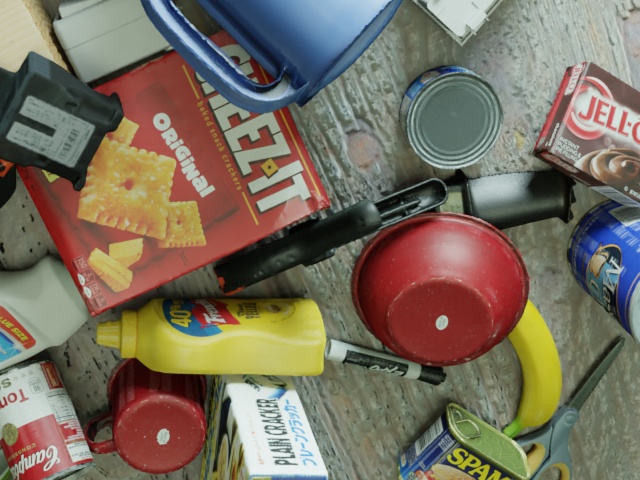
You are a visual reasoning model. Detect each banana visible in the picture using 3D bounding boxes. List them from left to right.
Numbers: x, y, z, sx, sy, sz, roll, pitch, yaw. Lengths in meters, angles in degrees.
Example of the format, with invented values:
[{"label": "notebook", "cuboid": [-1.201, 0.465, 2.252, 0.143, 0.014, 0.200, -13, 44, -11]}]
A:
[{"label": "banana", "cuboid": [0.191, 0.106, 1.015, 0.069, 0.037, 0.198, -19, 113, -3]}]

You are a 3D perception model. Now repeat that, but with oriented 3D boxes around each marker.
[{"label": "marker", "cuboid": [0.063, 0.116, 1.006, 0.121, 0.020, 0.020, 16, 107, -15]}]

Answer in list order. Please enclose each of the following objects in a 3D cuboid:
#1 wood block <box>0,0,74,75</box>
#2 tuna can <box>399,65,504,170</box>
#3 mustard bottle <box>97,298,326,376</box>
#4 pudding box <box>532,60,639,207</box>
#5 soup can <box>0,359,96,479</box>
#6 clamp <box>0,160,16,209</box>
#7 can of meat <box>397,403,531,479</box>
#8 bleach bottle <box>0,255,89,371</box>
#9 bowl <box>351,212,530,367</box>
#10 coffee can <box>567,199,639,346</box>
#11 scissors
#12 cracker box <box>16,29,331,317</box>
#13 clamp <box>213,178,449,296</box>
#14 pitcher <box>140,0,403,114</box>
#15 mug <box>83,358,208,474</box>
[{"label": "wood block", "cuboid": [-0.301, -0.120, 0.812, 0.206, 0.090, 0.091, -26, 113, 1]}, {"label": "tuna can", "cuboid": [0.112, -0.106, 0.921, 0.086, 0.034, 0.086, -3, 111, -9]}, {"label": "mustard bottle", "cuboid": [-0.096, 0.082, 0.923, 0.191, 0.096, 0.058, 1, 112, -11]}, {"label": "pudding box", "cuboid": [0.252, -0.091, 0.934, 0.113, 0.039, 0.090, 27, 82, -20]}, {"label": "soup can", "cuboid": [-0.243, 0.162, 0.919, 0.068, 0.068, 0.102, -25, 77, 0]}, {"label": "clamp", "cuboid": [-0.283, -0.015, 0.834, 0.172, 0.120, 0.039, -40, 87, 21]}, {"label": "can of meat", "cuboid": [0.137, 0.220, 1.033, 0.102, 0.057, 0.084, 34, 113, -17]}, {"label": "bleach bottle", "cuboid": [-0.301, 0.070, 0.901, 0.250, 0.068, 0.102, -23, 116, -3]}, {"label": "bowl", "cuboid": [0.106, 0.057, 0.948, 0.162, 0.055, 0.162, 3, 120, 5]}, {"label": "coffee can", "cuboid": [0.295, 0.032, 0.949, 0.102, 0.140, 0.103, -3, 111, -9]}, {"label": "scissors", "cuboid": [0.255, 0.193, 1.072, 0.202, 0.016, 0.096, -43, 113, 8]}, {"label": "cracker box", "cuboid": [-0.120, -0.056, 0.854, 0.213, 0.072, 0.164, -25, 96, -1]}, {"label": "clamp", "cuboid": [-0.006, 0.001, 0.886, 0.210, 0.164, 0.036, -23, 88, 21]}, {"label": "pitcher", "cuboid": [-0.061, -0.214, 0.766, 0.243, 0.149, 0.145, 41, 112, -2]}, {"label": "mug", "cuboid": [-0.155, 0.158, 0.950, 0.117, 0.081, 0.093, -19, 113, -3]}]
